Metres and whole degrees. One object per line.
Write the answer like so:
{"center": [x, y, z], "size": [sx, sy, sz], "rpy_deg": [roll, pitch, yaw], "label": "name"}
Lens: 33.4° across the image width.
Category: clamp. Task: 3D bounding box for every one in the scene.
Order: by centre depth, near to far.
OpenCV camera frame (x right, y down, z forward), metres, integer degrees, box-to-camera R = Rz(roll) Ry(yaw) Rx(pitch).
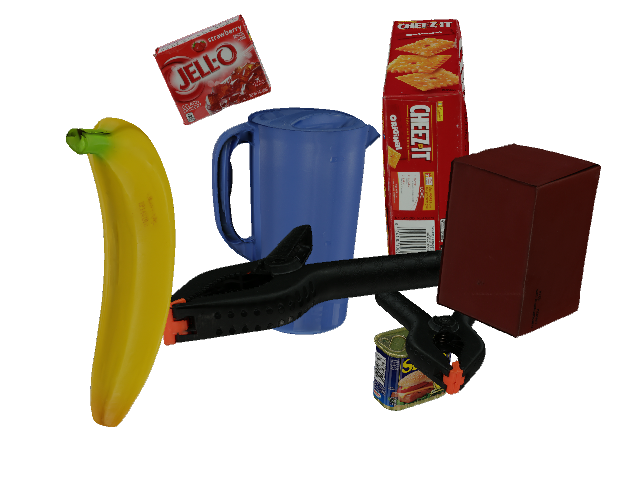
{"center": [-0.018, 0.031, 0.752], "size": [0.165, 0.036, 0.209], "rpy_deg": [7, 19, 40], "label": "clamp"}
{"center": [0.132, 0.092, 1.088], "size": [0.120, 0.039, 0.171], "rpy_deg": [-8, 34, -9], "label": "clamp"}

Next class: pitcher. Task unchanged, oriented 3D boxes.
{"center": [-0.029, -0.023, 1.189], "size": [0.149, 0.243, 0.144], "rpy_deg": [10, 18, 22], "label": "pitcher"}

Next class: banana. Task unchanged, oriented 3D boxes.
{"center": [-0.104, 0.010, 0.556], "size": [0.037, 0.198, 0.069], "rpy_deg": [25, 43, 26], "label": "banana"}

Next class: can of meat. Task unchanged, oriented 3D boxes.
{"center": [0.115, 0.157, 1.335], "size": [0.101, 0.084, 0.058], "rpy_deg": [-12, 29, -28], "label": "can of meat"}

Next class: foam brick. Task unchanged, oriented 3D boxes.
{"center": [0.094, -0.002, 0.515], "size": [0.052, 0.078, 0.051], "rpy_deg": [-16, 29, -41], "label": "foam brick"}

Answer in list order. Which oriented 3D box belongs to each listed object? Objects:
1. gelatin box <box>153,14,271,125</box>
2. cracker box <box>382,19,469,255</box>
{"center": [-0.100, -0.157, 0.987], "size": [0.089, 0.073, 0.030], "rpy_deg": [-21, 23, 4], "label": "gelatin box"}
{"center": [0.098, -0.092, 0.961], "size": [0.072, 0.164, 0.213], "rpy_deg": [-1, 27, 8], "label": "cracker box"}
